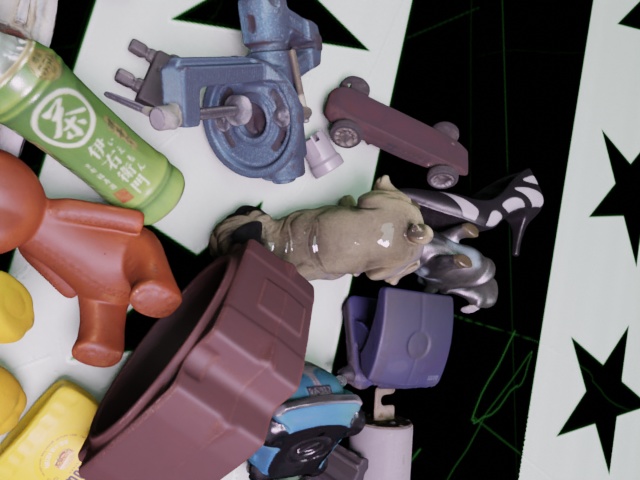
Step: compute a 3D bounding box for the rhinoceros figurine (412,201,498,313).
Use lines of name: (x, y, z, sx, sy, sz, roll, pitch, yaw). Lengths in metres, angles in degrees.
rhinoceros figurine: (0.147, 0.029, 0.675, 0.190, 0.112, 0.073, 25, 47, -13)

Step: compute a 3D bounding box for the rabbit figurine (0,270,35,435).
rabbit figurine: (-0.298, 0.107, 0.406, 0.162, 0.173, 0.122, 1, 54, 1)

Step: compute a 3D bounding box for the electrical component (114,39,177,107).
electrical component: (-0.160, -0.162, 0.557, 0.094, 0.021, 0.063, 26, 75, -25)

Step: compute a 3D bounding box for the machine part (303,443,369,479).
machine part: (0.004, 0.296, 0.608, 0.039, 0.084, 0.138, 23, 89, -58)

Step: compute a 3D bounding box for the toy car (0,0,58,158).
toy car: (-0.284, -0.151, 0.468, 0.073, 0.056, 0.201, 14, 81, -28)

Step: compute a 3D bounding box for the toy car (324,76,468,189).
toy car: (0.096, -0.128, 0.667, 0.202, 0.053, 0.089, 21, 54, -19)

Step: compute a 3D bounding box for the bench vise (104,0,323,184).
bench vise: (-0.074, -0.154, 0.523, 0.240, 0.129, 0.223, -31, 131, -56)

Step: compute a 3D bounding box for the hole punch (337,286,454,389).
hole punch: (0.096, 0.115, 0.633, 0.142, 0.092, 0.116, 11, 64, -32)

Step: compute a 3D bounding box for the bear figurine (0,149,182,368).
bear figurine: (-0.225, 0.003, 0.442, 0.120, 0.132, 0.195, -39, 134, 16)

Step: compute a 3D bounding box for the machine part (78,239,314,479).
machine part: (-0.103, 0.108, 0.460, 0.087, 0.201, 0.201, 39, 26, -16)

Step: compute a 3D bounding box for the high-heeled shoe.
high-heeled shoe: (0.211, -0.070, 0.734, 0.248, 0.086, 0.145, 21, 69, -27)

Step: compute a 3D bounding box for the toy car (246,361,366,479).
toy car: (-0.028, 0.181, 0.568, 0.109, 0.161, 0.103, 1, 45, -23)

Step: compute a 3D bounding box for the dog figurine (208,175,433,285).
dog figurine: (-0.002, 0.002, 0.560, 0.190, 0.172, 0.121, -8, 81, -36)

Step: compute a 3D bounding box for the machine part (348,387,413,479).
machine part: (0.067, 0.297, 0.635, 0.079, 0.079, 0.243, 6, 86, -29)
